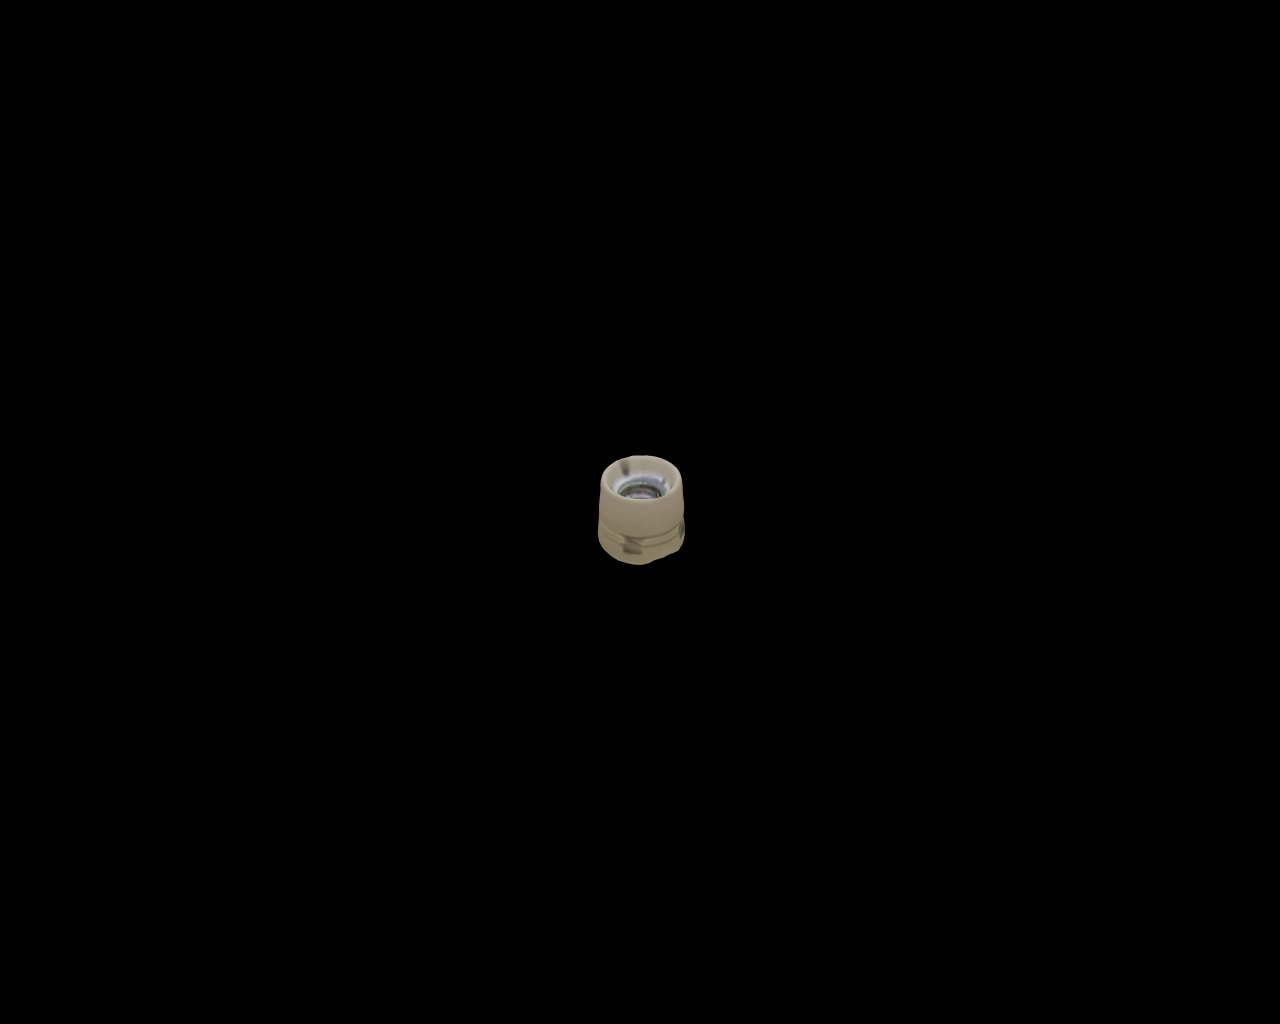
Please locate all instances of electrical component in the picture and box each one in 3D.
[{"bbox_3d":[0.001,-0.003,0.650,0.055,0.047,0.055,0,37,0],"label":"electrical component"}]
